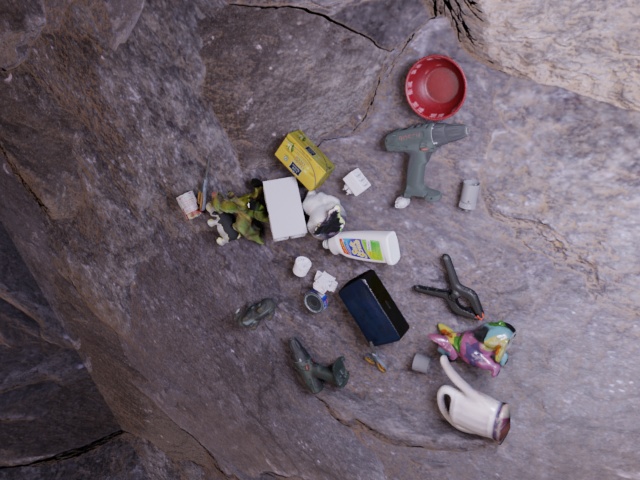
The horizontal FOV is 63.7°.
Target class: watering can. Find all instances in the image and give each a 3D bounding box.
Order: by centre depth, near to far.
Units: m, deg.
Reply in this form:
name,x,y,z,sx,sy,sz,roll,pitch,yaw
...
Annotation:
name,x,y,z,sx,sy,sz,roll,pitch,yaw
watering can,0.452,0.484,1.528,0.225,0.340,0.106,14,47,31

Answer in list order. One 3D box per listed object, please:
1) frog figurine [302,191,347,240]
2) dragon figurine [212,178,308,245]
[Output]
name,x,y,z,sx,sy,sz,roll,pitch,yaw
frog figurine,0.005,-0.081,1.618,0.122,0.136,0.162,17,17,-34
dragon figurine,-0.205,-0.072,1.775,0.411,0.125,0.237,30,-36,6
